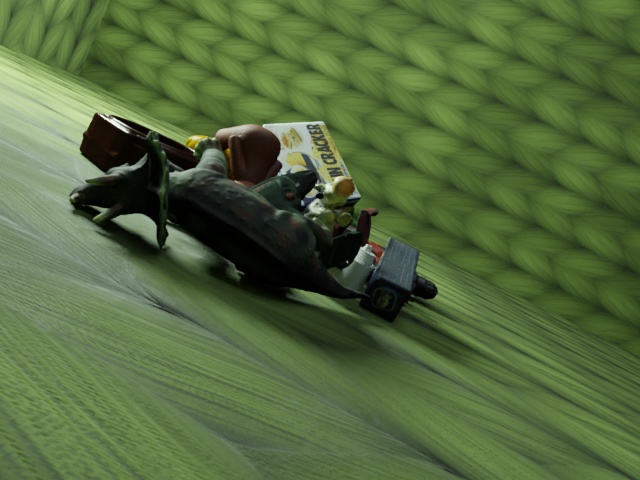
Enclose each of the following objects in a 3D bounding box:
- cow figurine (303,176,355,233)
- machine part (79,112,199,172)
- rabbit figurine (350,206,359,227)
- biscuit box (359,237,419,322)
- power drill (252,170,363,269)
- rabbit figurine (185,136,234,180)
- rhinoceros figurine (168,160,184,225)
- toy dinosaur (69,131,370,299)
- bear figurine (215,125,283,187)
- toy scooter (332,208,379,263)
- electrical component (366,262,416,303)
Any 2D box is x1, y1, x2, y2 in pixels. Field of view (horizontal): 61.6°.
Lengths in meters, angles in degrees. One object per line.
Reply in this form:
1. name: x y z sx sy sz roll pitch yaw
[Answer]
1. cow figurine: 0.005 -0.049 1.016 0.068 0.167 0.098 18 12 -38
2. machine part: -0.308 -0.149 0.975 0.202 0.087 0.201 34 10 38
3. rabbit figurine: 0.034 -0.052 1.361 0.170 0.121 0.159 41 14 -54
4. biscuit box: 0.119 0.060 0.893 0.063 0.059 0.203 27 21 6
5. power drill: -0.029 -0.036 0.883 0.232 0.086 0.207 -24 58 -41
6. rabbit figurine: -0.218 -0.172 1.145 0.162 0.121 0.173 0 31 -45
7. rhinoceros figurine: -0.201 -0.070 0.830 0.112 0.073 0.190 21 9 -24
8. toy dinosaur: -0.090 -0.009 0.656 0.405 0.131 0.192 29 19 -9
9. bear figurine: -0.140 -0.108 0.992 0.120 0.196 0.132 22 -14 -35
10. toy scooter: 0.047 -0.018 1.075 0.184 0.135 0.075 28 7 27
11. electrical component: 0.135 0.083 1.015 0.102 0.045 0.078 28 9 16
